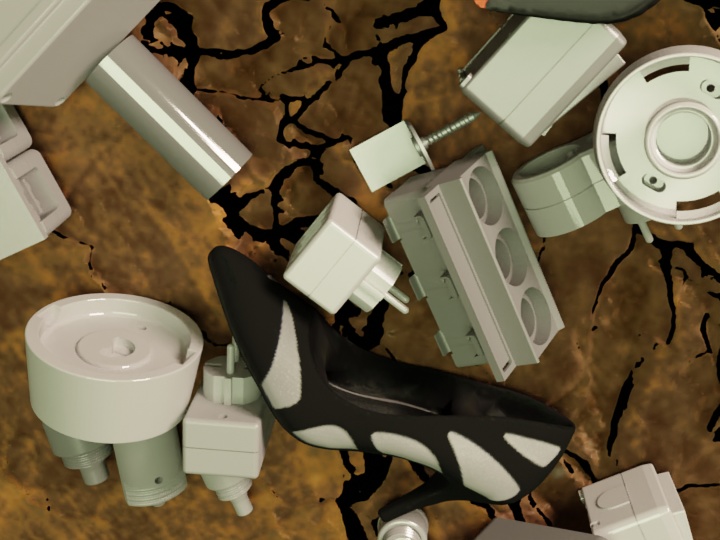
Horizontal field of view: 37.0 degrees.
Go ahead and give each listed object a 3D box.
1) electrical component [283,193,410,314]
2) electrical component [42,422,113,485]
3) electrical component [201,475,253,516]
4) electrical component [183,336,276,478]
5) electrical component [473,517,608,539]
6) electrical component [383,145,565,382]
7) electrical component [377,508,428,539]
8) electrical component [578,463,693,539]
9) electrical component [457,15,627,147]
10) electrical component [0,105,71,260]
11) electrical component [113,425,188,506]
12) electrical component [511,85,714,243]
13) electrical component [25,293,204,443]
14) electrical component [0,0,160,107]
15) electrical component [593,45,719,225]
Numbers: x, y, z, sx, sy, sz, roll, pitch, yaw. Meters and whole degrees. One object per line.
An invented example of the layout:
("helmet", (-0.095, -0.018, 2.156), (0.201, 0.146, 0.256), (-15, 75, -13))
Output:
("electrical component", (0.000, 0.000, 0.663), (0.077, 0.065, 0.047), (37, 107, -9))
("electrical component", (-0.187, 0.115, 0.726), (0.043, 0.043, 0.062), (-11, 109, 8))
("electrical component", (-0.089, 0.140, 0.733), (0.035, 0.035, 0.061), (-17, 109, 9))
("electrical component", (-0.081, 0.078, 0.685), (0.047, 0.083, 0.075), (4, 109, 2))
("electrical component", (0.119, 0.214, 0.700), (0.113, 0.057, 0.078), (-6, 116, 53))
("electrical component", (0.068, -0.003, 0.655), (0.063, 0.079, 0.121), (-12, 110, 38))
("electrical component", (0.028, 0.183, 0.725), (0.035, 0.061, 0.035), (1, 108, 3))
("electrical component", (0.195, 0.187, 0.715), (0.061, 0.061, 0.096), (-24, 105, 11))
("electrical component", (0.109, -0.124, 0.615), (0.061, 0.061, 0.096), (40, 107, -9))
("electrical component", (-0.256, -0.076, 0.656), (0.089, 0.061, 0.150), (-23, 106, 11))
("electrical component", (-0.142, 0.125, 0.725), (0.043, 0.043, 0.081), (-2, 119, 4))
("electrical component", (0.168, -0.052, 0.641), (0.138, 0.052, 0.073), (-25, 105, 11))
("electrical component", (-0.156, 0.066, 0.676), (0.108, 0.108, 0.060), (11, 115, 0))
("electrical component", (-0.173, -0.150, 0.612), (0.113, 0.078, 0.057), (-42, 86, 15))
("electrical component", (0.176, -0.072, 0.584), (0.099, 0.064, 0.099), (3, 102, 15))
